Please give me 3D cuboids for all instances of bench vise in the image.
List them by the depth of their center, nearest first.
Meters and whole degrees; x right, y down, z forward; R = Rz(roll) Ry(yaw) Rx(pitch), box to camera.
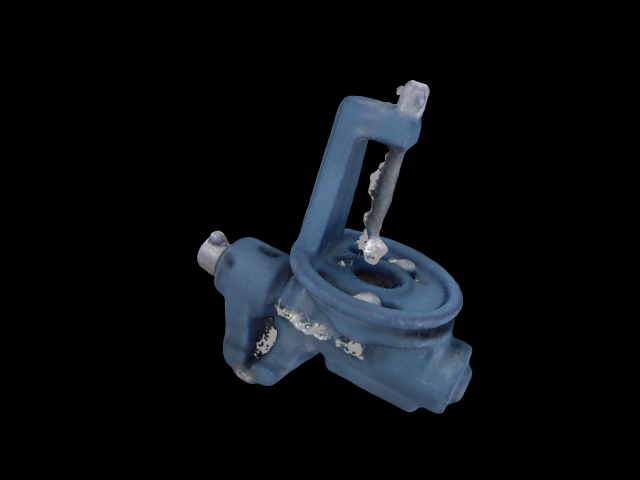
[{"bbox_3d":[0.002,0.005,0.389,0.207,0.220,0.121,2,18,8],"label":"bench vise"}]
